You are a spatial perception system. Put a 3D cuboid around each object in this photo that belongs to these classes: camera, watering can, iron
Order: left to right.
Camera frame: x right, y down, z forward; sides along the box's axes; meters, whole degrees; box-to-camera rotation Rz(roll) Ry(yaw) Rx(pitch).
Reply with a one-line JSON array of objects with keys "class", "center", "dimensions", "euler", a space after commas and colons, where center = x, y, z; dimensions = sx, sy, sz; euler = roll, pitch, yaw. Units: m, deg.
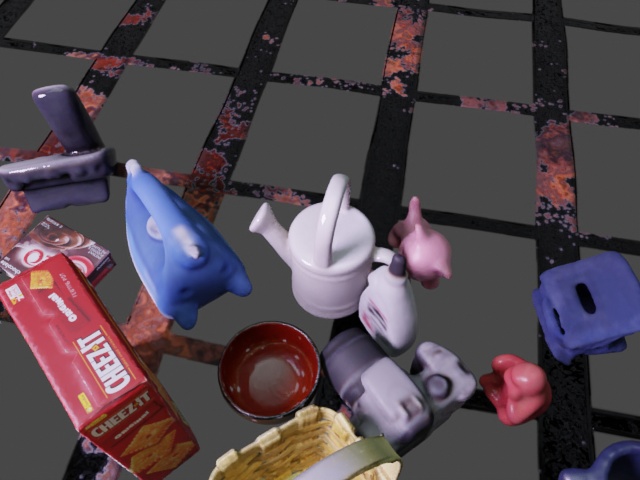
[{"class": "iron", "center": [-0.193, -0.023, 0.712], "dimensions": [0.119, 0.141, 0.257], "euler": [-31, 61, -19]}, {"class": "watering can", "center": [0.005, 0.004, 0.660], "dimensions": [0.173, 0.194, 0.101], "euler": [-3, 55, -2]}, {"class": "camera", "center": [0.074, 0.149, 0.617], "dimensions": [0.143, 0.101, 0.136], "euler": [-31, 61, -19]}]

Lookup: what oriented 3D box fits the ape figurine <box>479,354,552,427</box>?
[{"class": "ape figurine", "center": [0.216, 0.157, 0.616], "dimensions": [0.076, 0.092, 0.078], "euler": [15, 57, 11]}]

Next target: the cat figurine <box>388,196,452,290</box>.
[{"class": "cat figurine", "center": [0.124, 0.006, 0.705], "dimensions": [0.067, 0.118, 0.127], "euler": [-2, 55, -1]}]

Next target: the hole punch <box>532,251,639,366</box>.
[{"class": "hole punch", "center": [0.314, 0.078, 0.671], "dimensions": [0.101, 0.091, 0.108], "euler": [-6, 55, -4]}]

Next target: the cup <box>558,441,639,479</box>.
[{"class": "cup", "center": [0.281, 0.249, 0.551], "dimensions": [0.117, 0.095, 0.092], "euler": [8, 56, 6]}]

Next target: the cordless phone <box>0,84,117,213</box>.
[{"class": "cordless phone", "center": [-0.361, -0.130, 0.760], "dimensions": [0.148, 0.185, 0.094], "euler": [-15, 56, -9]}]

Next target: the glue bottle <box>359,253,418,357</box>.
[{"class": "glue bottle", "center": [0.078, 0.064, 0.632], "dimensions": [0.037, 0.173, 0.078], "euler": [-33, 61, -20]}]
